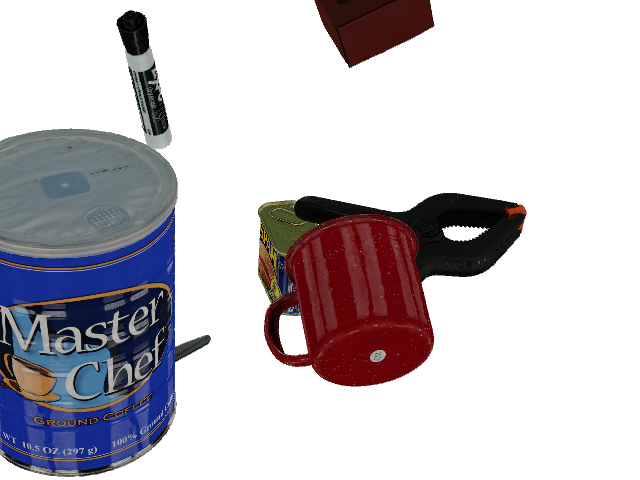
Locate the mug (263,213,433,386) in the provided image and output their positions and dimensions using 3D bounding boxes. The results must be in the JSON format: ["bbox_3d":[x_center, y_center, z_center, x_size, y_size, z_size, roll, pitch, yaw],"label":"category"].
[{"bbox_3d":[0.016,0.046,0.703,0.117,0.081,0.093,-20,-37,12],"label":"mug"}]

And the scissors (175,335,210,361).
[{"bbox_3d":[-0.162,0.131,0.945,0.201,0.016,0.096,-12,35,-34],"label":"scissors"}]

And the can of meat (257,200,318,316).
[{"bbox_3d":[-0.033,0.019,1.137,0.057,0.084,0.102,-7,35,-16],"label":"can of meat"}]

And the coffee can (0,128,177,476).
[{"bbox_3d":[-0.122,0.030,0.527,0.103,0.140,0.103,4,34,-3],"label":"coffee can"}]

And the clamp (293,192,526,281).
[{"bbox_3d":[0.094,0.009,0.969,0.209,0.164,0.036,-8,-42,-11],"label":"clamp"}]

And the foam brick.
[{"bbox_3d":[0.041,-0.182,0.825,0.078,0.053,0.051,-27,-32,-1],"label":"foam brick"}]

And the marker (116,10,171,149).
[{"bbox_3d":[-0.117,-0.106,0.714,0.020,0.020,0.121,0,-35,2],"label":"marker"}]
